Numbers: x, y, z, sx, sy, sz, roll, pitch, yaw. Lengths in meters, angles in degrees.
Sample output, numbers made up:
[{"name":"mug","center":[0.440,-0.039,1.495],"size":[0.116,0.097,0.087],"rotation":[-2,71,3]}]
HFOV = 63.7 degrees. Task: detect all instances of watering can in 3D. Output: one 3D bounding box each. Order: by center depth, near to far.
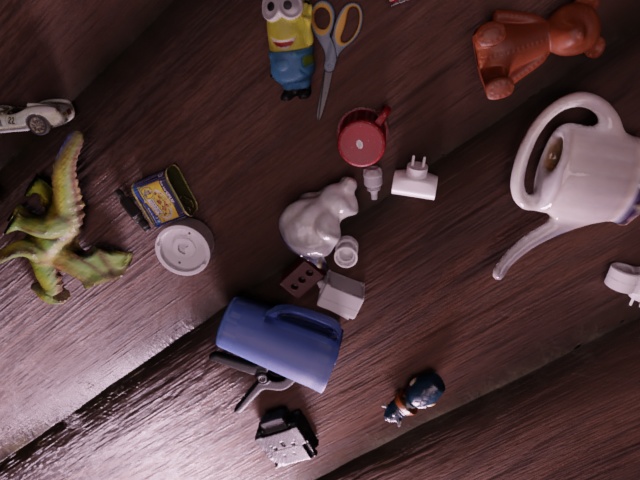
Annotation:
[{"name":"watering can","center":[0.431,-0.074,0.880],"size":[0.224,0.106,0.341],"rotation":[10,113,1]}]

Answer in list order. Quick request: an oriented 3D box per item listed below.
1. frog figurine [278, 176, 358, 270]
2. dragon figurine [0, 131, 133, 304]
[{"name":"frog figurine","center":[0.003,-0.046,0.923],"size":[0.122,0.140,0.157],"rotation":[23,116,-23]},{"name":"dragon figurine","center":[-0.489,-0.007,1.029],"size":[0.240,0.125,0.405],"rotation":[35,116,-28]}]
